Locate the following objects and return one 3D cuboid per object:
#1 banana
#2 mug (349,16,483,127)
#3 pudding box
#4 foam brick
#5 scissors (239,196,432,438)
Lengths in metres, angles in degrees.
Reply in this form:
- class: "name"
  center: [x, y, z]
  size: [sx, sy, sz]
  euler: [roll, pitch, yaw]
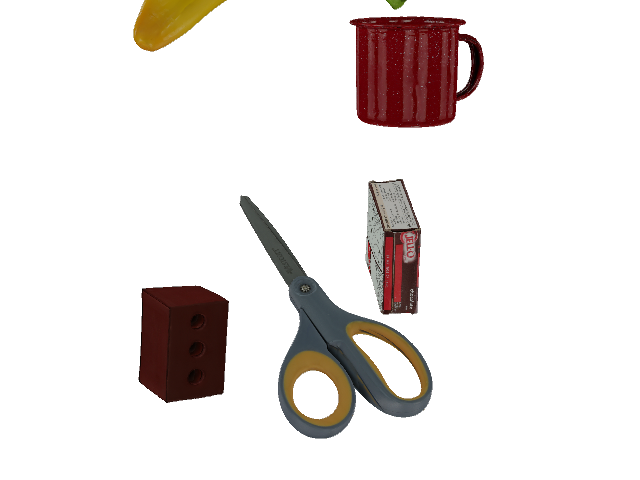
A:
- class: "banana"
  center: [-0.032, -0.166, 0.660]
  size: [0.197, 0.069, 0.037]
  euler: [-17, -11, -29]
- class: "mug"
  center: [0.081, -0.139, 0.871]
  size: [0.117, 0.081, 0.093]
  euler: [-8, 17, -25]
- class: "pudding box"
  center: [0.068, 0.004, 1.012]
  size: [0.039, 0.090, 0.113]
  euler: [-2, 28, -6]
- class: "foam brick"
  center: [-0.107, 0.079, 0.832]
  size: [0.052, 0.078, 0.051]
  euler: [-4, 13, -33]
- class: "scissors"
  center: [-0.019, 0.047, 0.648]
  size: [0.096, 0.016, 0.202]
  euler: [-33, 54, -27]
